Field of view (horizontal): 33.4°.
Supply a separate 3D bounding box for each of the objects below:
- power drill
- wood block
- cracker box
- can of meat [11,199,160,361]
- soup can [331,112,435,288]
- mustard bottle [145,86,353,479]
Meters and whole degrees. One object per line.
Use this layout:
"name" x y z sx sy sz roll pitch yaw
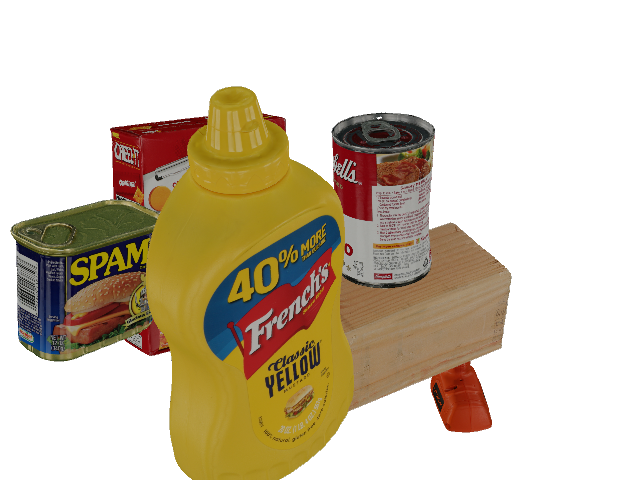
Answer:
"power drill" 0.156 0.107 1.141 0.057 0.188 0.184 -2 24 -3
"wood block" 0.050 0.069 0.910 0.205 0.090 0.091 -18 40 -23
"cracker box" -0.117 -0.011 1.046 0.163 0.214 0.072 -12 19 -37
"can of meat" -0.160 0.026 0.734 0.058 0.084 0.101 22 27 35
"soup can" 0.043 -0.027 0.722 0.068 0.102 0.068 -2 27 1
"mustard bottle" -0.030 0.020 0.470 0.096 0.192 0.058 -30 44 -31
